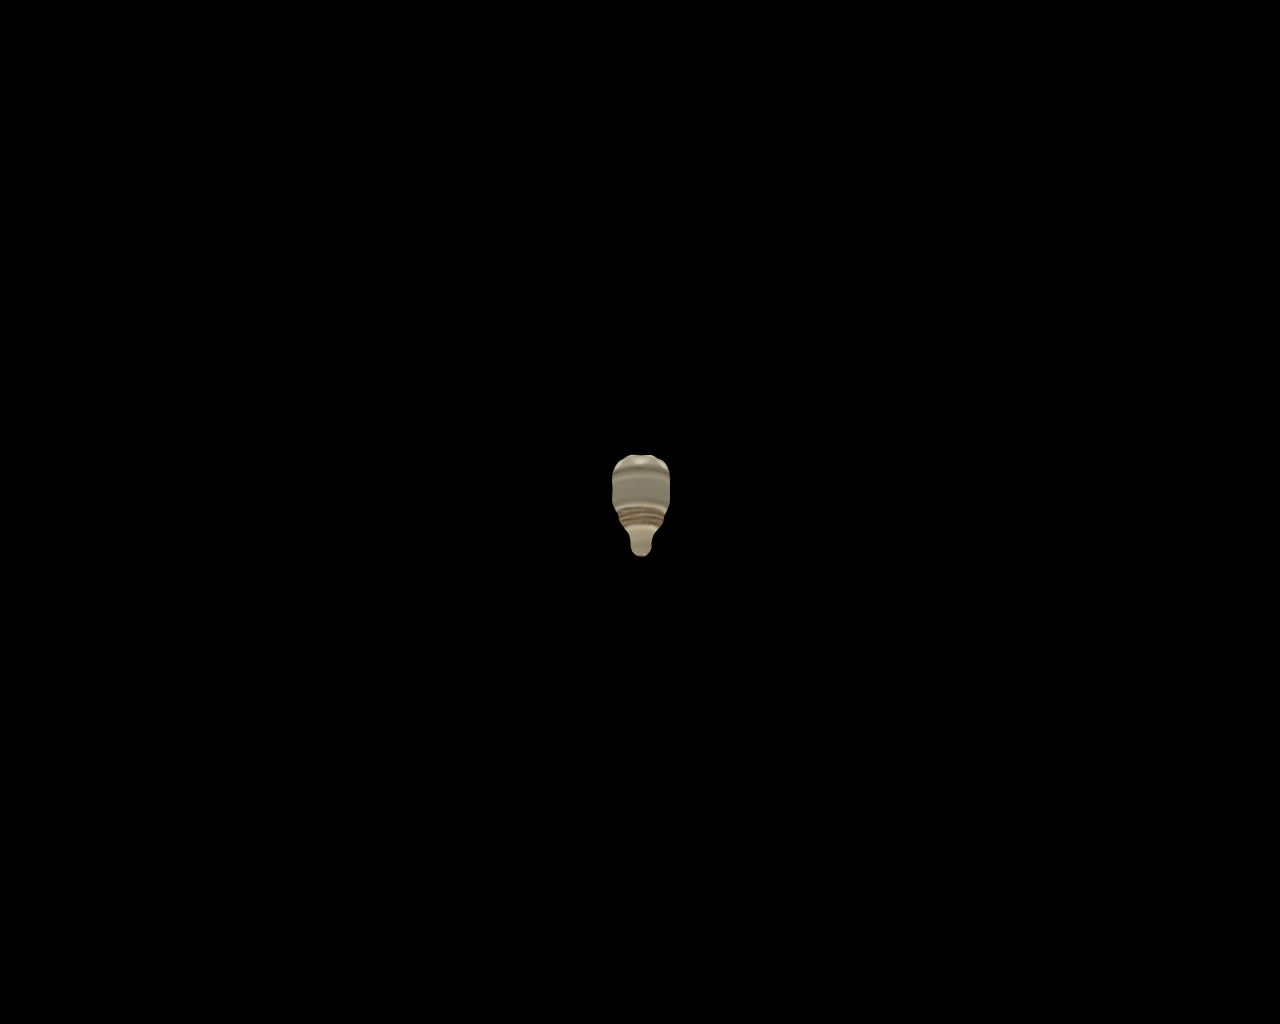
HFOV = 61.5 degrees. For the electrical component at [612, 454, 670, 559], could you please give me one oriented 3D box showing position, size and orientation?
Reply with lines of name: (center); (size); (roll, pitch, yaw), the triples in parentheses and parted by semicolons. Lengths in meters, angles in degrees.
electrical component: (0.001, -0.003, 0.650); (0.035, 0.061, 0.035); (0, -15, 0)
